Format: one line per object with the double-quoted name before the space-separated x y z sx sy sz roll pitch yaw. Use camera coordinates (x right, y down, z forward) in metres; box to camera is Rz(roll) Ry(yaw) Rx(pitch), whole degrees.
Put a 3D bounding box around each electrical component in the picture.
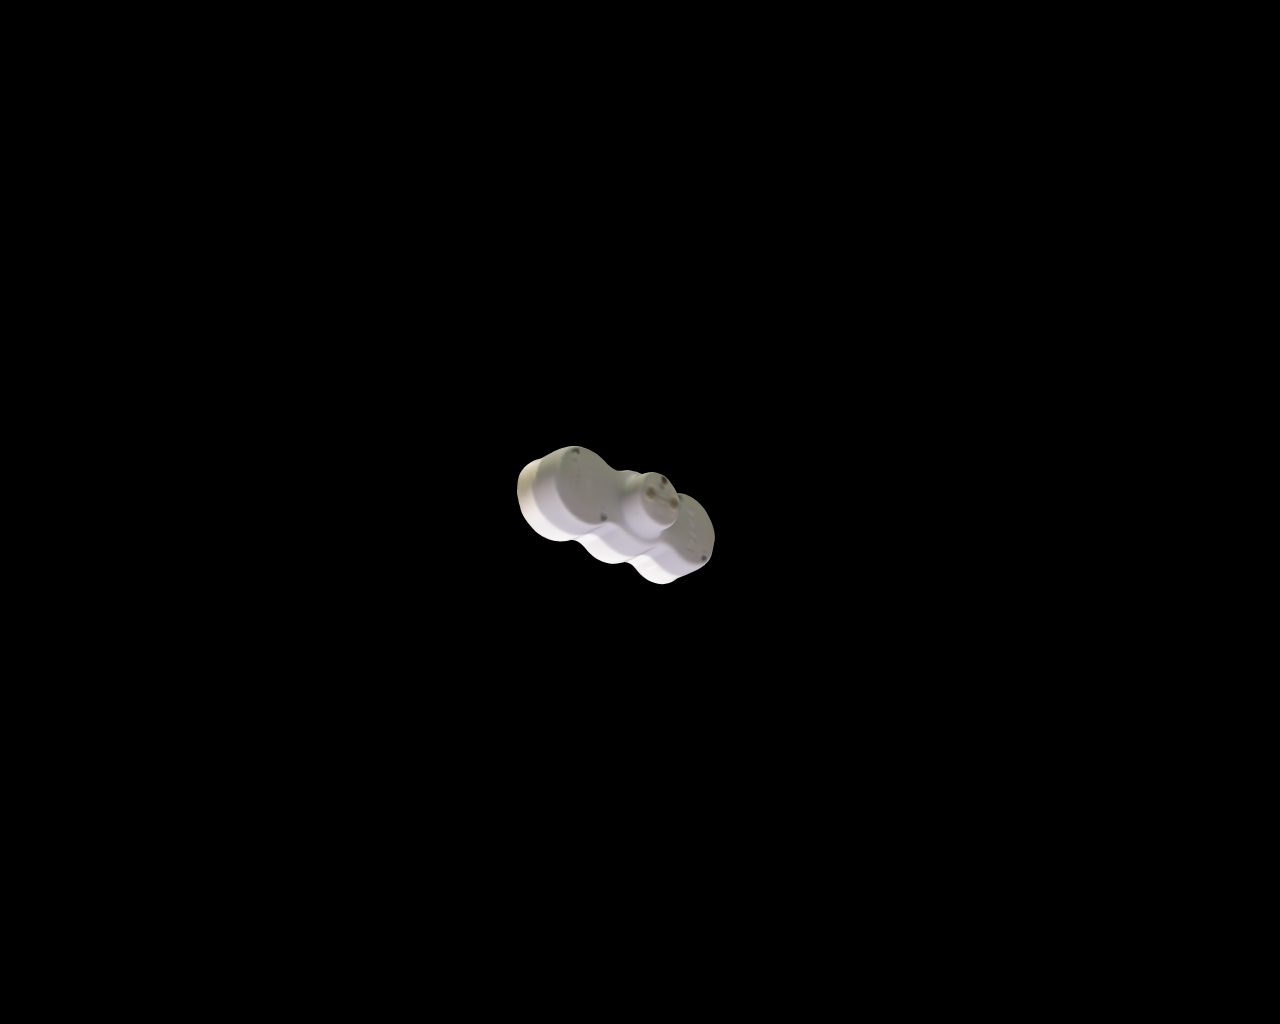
"electrical component" 0.001 -0.003 0.650 0.138 0.052 0.073 25 -37 -38
